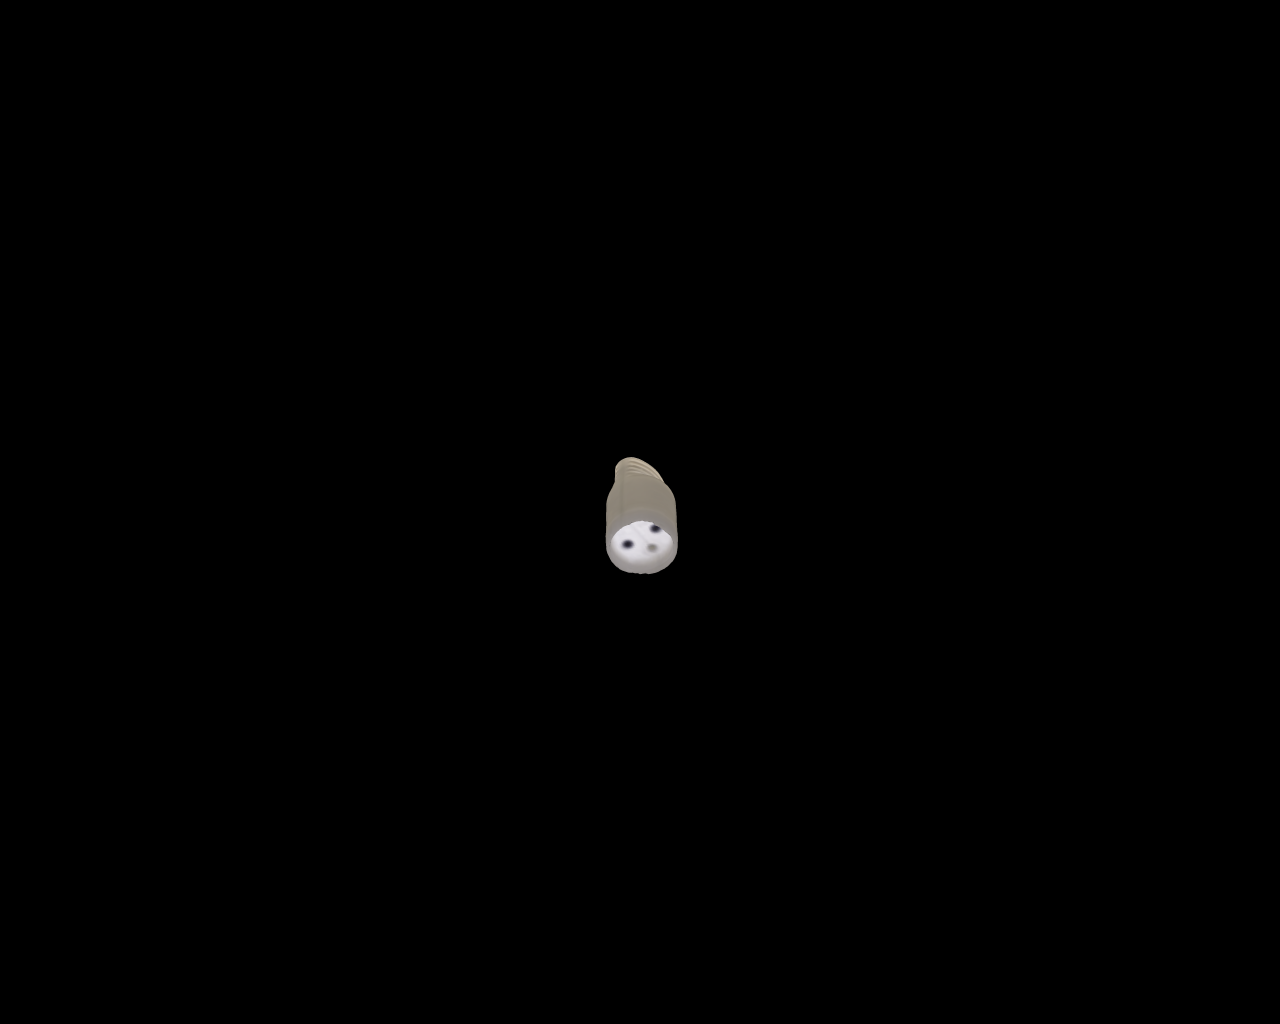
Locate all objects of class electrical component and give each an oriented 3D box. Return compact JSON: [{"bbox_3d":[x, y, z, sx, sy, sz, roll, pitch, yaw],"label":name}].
[{"bbox_3d":[0.001,-0.003,0.650,0.043,0.043,0.081,0,38,0],"label":"electrical component"}]
